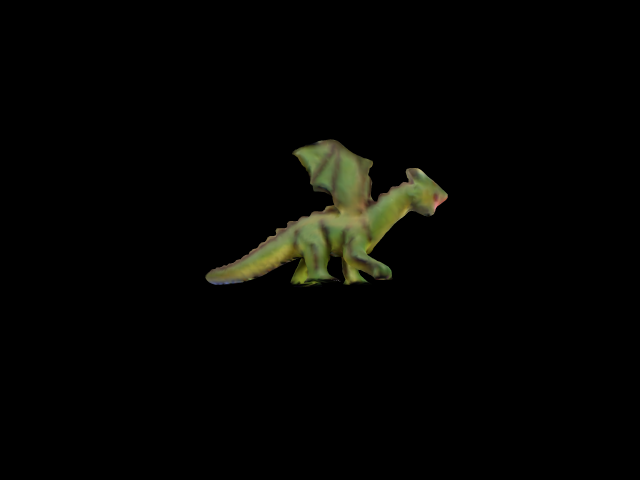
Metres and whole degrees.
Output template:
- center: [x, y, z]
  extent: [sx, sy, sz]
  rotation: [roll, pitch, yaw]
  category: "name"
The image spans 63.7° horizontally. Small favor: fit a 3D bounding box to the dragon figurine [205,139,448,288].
- center: [0.003, -0.043, 0.850]
  extent: [0.410, 0.244, 0.121]
  rotation: [-1, -7, 9]
  category: "dragon figurine"
